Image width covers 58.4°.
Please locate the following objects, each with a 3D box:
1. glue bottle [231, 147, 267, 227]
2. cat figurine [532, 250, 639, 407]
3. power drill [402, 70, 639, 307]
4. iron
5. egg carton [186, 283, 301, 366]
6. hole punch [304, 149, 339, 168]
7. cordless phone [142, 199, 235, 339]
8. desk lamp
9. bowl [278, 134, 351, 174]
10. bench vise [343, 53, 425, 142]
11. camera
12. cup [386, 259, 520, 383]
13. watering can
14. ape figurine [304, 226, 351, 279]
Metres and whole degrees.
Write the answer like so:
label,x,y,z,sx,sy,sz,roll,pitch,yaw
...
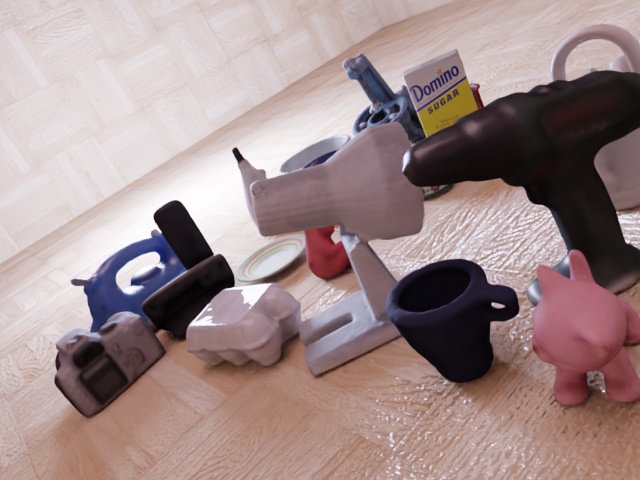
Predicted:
label,x,y,z,sx,sy,sz,roll,pitch,yaw
glue bottle,-0.120,-0.100,1.090,0.078,0.173,0.037,-37,23,-22
cat figurine,0.194,0.058,0.426,0.067,0.118,0.128,-13,26,33
power drill,0.204,-0.039,0.509,0.230,0.209,0.075,-31,22,-8
iron,-0.298,0.057,0.991,0.118,0.142,0.259,-7,30,43
egg carton,-0.097,0.109,0.729,0.149,0.069,0.107,-11,27,37
hole punch,0.030,-0.106,1.035,0.109,0.091,0.101,-32,22,-11
cordless phone,-0.222,0.042,0.874,0.148,0.185,0.094,-36,23,-18
desk lamp,0.031,0.004,0.614,0.203,0.214,0.117,-28,21,1
bowl,0.002,-0.150,1.191,0.167,0.075,0.167,-24,22,10
bench vise,0.116,-0.270,1.124,0.121,0.220,0.207,-18,24,24
camera,-0.329,0.165,0.840,0.136,0.101,0.143,-1,34,50
cup,0.126,0.076,0.498,0.117,0.095,0.092,-6,30,43
watering can,0.316,-0.143,0.629,0.100,0.194,0.173,-16,24,28
ape figurine,0.007,0.003,0.813,0.076,0.092,0.077,-31,22,-7
